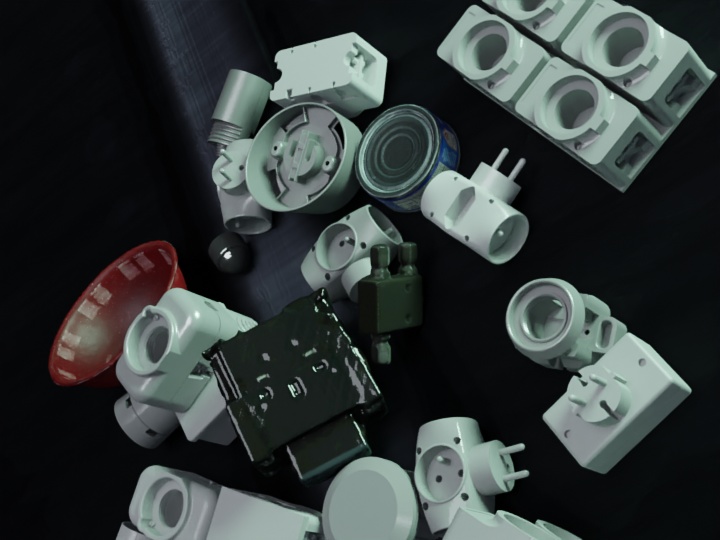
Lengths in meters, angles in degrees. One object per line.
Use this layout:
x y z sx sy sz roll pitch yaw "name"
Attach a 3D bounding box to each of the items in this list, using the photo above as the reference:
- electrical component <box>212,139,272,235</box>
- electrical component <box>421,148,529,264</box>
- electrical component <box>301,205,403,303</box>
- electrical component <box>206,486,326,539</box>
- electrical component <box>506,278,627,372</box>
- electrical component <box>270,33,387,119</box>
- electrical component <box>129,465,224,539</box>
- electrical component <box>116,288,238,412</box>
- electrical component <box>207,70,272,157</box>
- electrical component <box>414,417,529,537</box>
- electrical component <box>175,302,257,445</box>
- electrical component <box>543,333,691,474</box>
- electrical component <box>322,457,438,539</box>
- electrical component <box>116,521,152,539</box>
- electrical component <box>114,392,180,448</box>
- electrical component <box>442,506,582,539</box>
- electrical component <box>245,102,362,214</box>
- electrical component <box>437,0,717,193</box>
-0.108 -0.082 0.967 0.044 0.079 0.077 -8 68 17 "electrical component"
0.098 -0.056 0.826 0.077 0.043 0.079 38 97 40 "electrical component"
0.000 0.000 0.878 0.077 0.044 0.079 -41 53 18 "electrical component"
-0.077 0.254 0.829 0.089 0.062 0.150 9 79 38 "electrical component"
0.138 0.039 0.752 0.078 0.057 0.058 6 77 38 "electrical component"
-0.025 -0.167 0.952 0.089 0.056 0.050 -5 70 35 "electrical component"
-0.145 0.201 0.901 0.095 0.059 0.053 12 81 39 "electrical component"
-0.155 0.066 0.894 0.095 0.059 0.054 -54 51 8 "electrical component"
-0.118 -0.144 1.020 0.043 0.043 0.081 16 84 40 "electrical component"
0.083 0.143 0.762 0.079 0.044 0.077 -21 62 30 "electrical component"
-0.119 0.092 0.929 0.100 0.048 0.099 -45 53 15 "electrical component"
0.161 0.084 0.705 0.083 0.076 0.047 -47 52 13 "electrical component"
0.016 0.181 0.793 0.080 0.051 0.080 -14 65 33 "electrical component"
-0.199 0.263 0.929 0.043 0.043 0.081 15 83 39 "electrical component"
-0.183 0.124 0.963 0.047 0.055 0.055 -40 54 14 "electrical component"
0.143 0.213 0.650 0.186 0.105 0.060 27 91 40 "electrical component"
-0.046 -0.095 0.931 0.099 0.064 0.099 -4 82 32 "electrical component"
0.155 -0.157 0.810 0.105 0.060 0.186 -53 51 9 "electrical component"
